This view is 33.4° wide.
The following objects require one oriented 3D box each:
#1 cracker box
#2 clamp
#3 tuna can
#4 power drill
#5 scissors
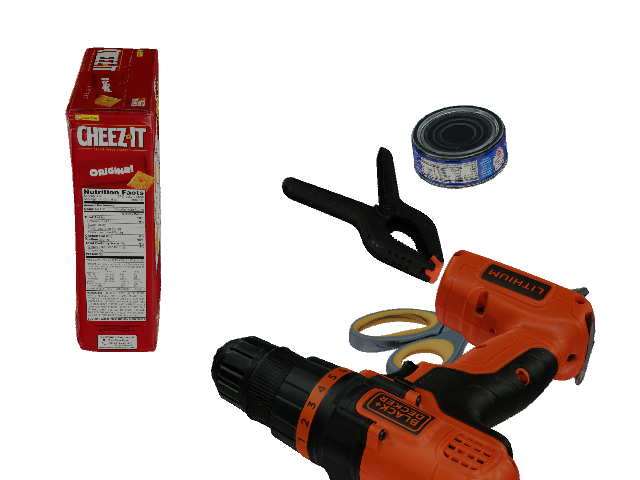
[{"bbox_3d":[-0.172,-0.037,0.902,0.072,0.214,0.164,0,27,-7],"label":"cracker box"},{"bbox_3d":[0.063,-0.027,1.258,0.164,0.036,0.210,-15,51,-28],"label":"clamp"},{"bbox_3d":[0.125,-0.086,0.965,0.086,0.034,0.086,-8,39,6],"label":"tuna can"},{"bbox_3d":[0.057,0.072,0.606,0.185,0.057,0.187,24,38,29],"label":"power drill"},{"bbox_3d":[0.123,0.071,0.807,0.201,0.016,0.096,-5,31,-7],"label":"scissors"}]
